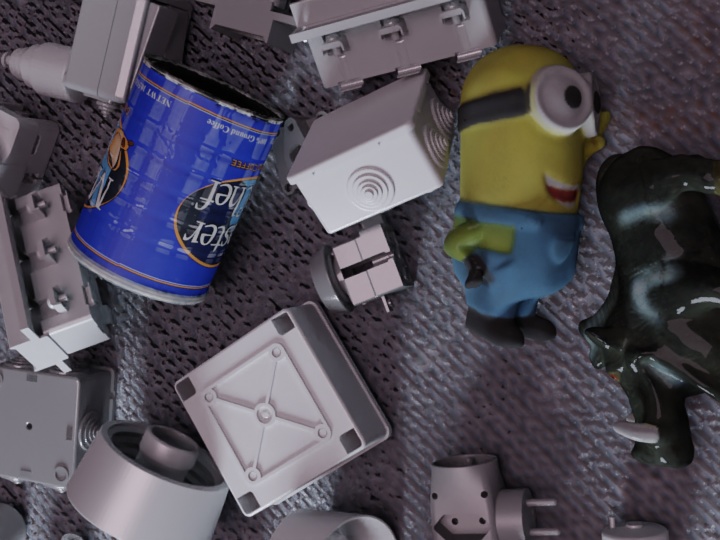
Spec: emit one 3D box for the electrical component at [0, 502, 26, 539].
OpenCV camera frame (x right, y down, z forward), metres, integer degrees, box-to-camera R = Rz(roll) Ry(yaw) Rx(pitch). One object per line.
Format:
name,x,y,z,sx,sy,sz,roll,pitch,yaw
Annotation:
electrical component,-0.293,0.212,0.831,0.040,0.078,0.040,6,109,17

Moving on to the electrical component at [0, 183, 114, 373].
electrical component,-0.225,0.002,0.777,0.063,0.078,0.121,-20,62,-2

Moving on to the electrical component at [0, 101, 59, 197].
electrical component,-0.278,-0.080,0.818,0.050,0.056,0.089,27,102,18

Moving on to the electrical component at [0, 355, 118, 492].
electrical component,-0.237,0.115,0.816,0.100,0.048,0.099,6,94,20

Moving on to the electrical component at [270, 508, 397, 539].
electrical component,-0.023,0.207,0.712,0.064,0.099,0.099,6,95,27

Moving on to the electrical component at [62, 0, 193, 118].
electrical component,-0.163,-0.153,0.765,0.061,0.062,0.096,18,99,20

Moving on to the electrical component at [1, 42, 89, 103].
electrical component,-0.234,-0.150,0.806,0.078,0.040,0.040,15,98,21

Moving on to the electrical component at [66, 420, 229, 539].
electrical component,-0.142,0.144,0.751,0.108,0.108,0.060,27,96,18

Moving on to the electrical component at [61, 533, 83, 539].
electrical component,-0.230,0.232,0.823,0.043,0.043,0.062,27,101,18

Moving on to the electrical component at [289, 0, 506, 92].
electrical component,0.026,-0.160,0.685,0.121,0.078,0.063,-10,115,22

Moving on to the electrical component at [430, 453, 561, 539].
electrical component,0.089,0.159,0.692,0.079,0.043,0.077,-7,90,21

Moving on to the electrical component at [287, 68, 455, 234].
electrical component,0.011,-0.075,0.682,0.100,0.099,0.048,-22,115,23

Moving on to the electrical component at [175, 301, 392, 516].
electrical component,-0.053,0.094,0.738,0.109,0.056,0.108,-34,80,20

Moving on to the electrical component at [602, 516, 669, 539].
electrical component,0.172,0.191,0.662,0.040,0.040,0.078,-4,92,22

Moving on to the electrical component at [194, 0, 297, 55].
electrical component,-0.066,-0.187,0.737,0.081,0.042,0.063,18,96,19

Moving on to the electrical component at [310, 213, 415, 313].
electrical component,0.000,0.000,0.718,0.055,0.048,0.066,-22,85,14
